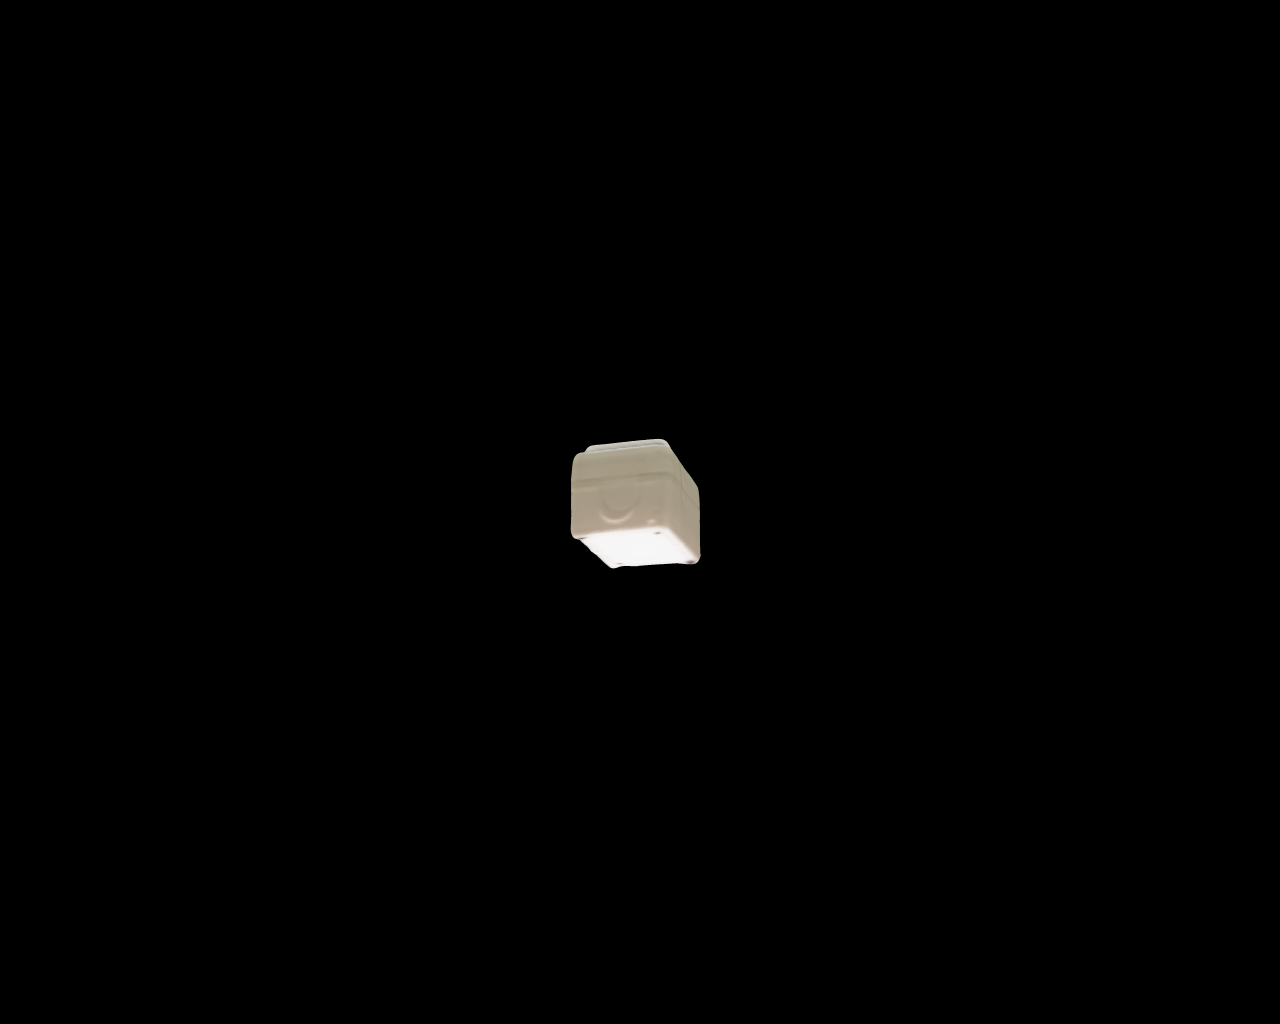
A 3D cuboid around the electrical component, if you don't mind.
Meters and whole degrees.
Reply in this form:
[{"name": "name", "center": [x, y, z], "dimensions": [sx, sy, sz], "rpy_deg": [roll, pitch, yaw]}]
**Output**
[{"name": "electrical component", "center": [0.001, -0.003, 0.650], "dimensions": [0.062, 0.061, 0.096], "rpy_deg": [-5, -19, 15]}]
